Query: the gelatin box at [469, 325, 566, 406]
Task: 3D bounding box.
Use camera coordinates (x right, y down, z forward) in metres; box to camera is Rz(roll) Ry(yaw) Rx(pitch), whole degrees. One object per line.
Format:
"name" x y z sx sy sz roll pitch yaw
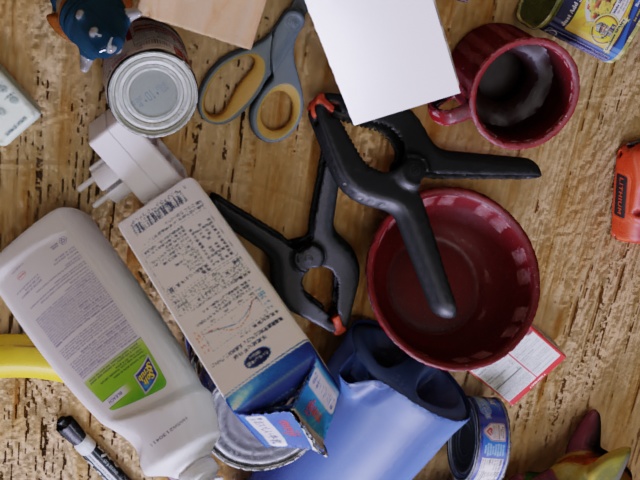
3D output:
"gelatin box" 0.180 0.107 1.026 0.089 0.030 0.073 39 103 -25

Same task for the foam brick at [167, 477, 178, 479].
"foam brick" -0.123 0.171 0.977 0.078 0.053 0.051 -40 117 6

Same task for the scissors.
"scissors" -0.015 -0.160 0.868 0.202 0.016 0.096 -43 117 9

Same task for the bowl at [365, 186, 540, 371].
"bowl" 0.109 0.037 0.940 0.162 0.055 0.162 3 79 -15

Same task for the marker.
"marker" -0.204 0.206 0.994 0.020 0.020 0.121 -33 117 4

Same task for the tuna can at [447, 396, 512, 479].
"tuna can" 0.152 0.193 1.028 0.033 0.086 0.086 6 113 -13

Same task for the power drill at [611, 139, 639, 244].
"power drill" 0.318 0.001 0.919 0.057 0.188 0.184 -5 114 -12

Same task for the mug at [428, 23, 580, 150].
"mug" 0.144 -0.126 0.881 0.117 0.081 0.093 -26 117 0

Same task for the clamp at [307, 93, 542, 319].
"clamp" 0.083 -0.060 0.902 0.210 0.036 0.164 44 70 -7

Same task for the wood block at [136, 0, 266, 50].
"wood block" -0.060 -0.256 0.766 0.090 0.091 0.206 16 111 -9

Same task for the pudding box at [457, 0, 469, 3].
"pudding box" 0.090 -0.252 0.835 0.090 0.039 0.114 12 114 -16

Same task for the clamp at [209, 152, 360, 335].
"clamp" -0.006 0.001 0.931 0.120 0.039 0.171 -29 114 8

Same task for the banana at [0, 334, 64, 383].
"banana" -0.242 0.113 0.935 0.197 0.037 0.070 4 132 -12

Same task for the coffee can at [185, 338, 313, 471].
"coffee can" -0.059 0.115 0.915 0.102 0.140 0.103 -5 115 -11

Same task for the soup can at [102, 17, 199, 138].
"soup can" -0.130 -0.125 0.810 0.068 0.102 0.068 -5 115 -11

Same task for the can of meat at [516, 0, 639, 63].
"can of meat" 0.225 -0.206 0.876 0.083 0.057 0.102 20 109 -23

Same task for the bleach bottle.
"bleach bottle" -0.161 0.097 0.838 0.102 0.251 0.068 -40 160 8

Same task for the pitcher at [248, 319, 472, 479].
"pitcher" 0.025 0.205 0.992 0.149 0.145 0.243 33 108 -9
